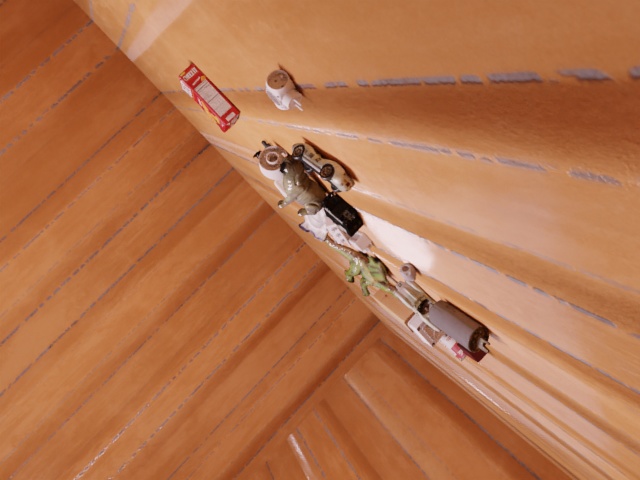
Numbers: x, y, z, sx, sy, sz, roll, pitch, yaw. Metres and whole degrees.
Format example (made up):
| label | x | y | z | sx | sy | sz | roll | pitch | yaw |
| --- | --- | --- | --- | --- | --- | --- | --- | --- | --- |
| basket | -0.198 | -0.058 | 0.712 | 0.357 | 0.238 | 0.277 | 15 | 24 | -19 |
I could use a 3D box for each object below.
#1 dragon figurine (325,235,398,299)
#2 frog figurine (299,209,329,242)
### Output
| label | x | y | z | sx | sy | sz | roll | pitch | yaw |
| --- | --- | --- | --- | --- | --- | --- | --- | --- | --- |
| dragon figurine | 0.175 | 0.091 | 1.933 | 0.408 | 0.124 | 0.240 | 43 | 157 | -9 |
| frog figurine | 0.005 | -0.090 | 1.787 | 0.139 | 0.124 | 0.155 | 50 | 141 | 29 |
